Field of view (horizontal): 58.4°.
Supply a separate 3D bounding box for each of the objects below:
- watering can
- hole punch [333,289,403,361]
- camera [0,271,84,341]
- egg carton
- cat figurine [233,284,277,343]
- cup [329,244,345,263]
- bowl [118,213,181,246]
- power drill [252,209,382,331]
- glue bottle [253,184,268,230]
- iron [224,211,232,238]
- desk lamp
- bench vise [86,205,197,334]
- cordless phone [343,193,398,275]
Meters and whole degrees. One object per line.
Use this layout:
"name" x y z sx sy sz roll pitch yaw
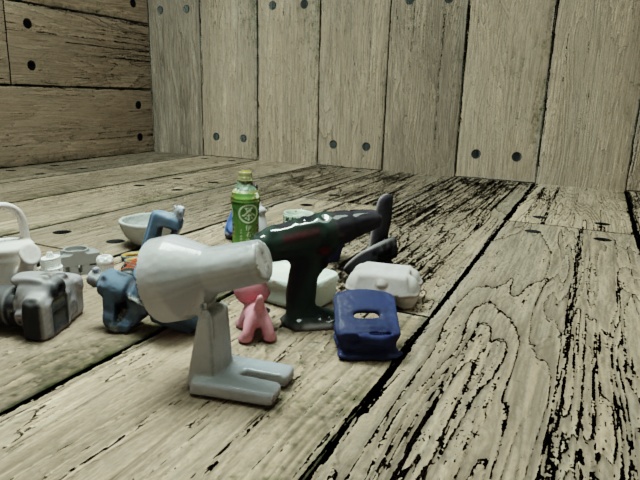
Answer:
"watering can" -0.578 0.026 1.066 0.172 0.194 0.101 5 15 13
"hole punch" 0.076 0.135 0.921 0.108 0.091 0.101 0 14 -4
"camera" -0.498 0.098 0.981 0.136 0.101 0.143 2 14 3
"egg carton" 0.129 0.090 1.148 0.150 0.069 0.107 5 15 14
"cat figurine" -0.113 0.100 0.982 0.067 0.118 0.127 -3 15 -16
"cup" 0.013 0.005 1.415 0.117 0.095 0.092 15 20 42
"bowl" -0.442 -0.022 1.509 0.167 0.075 0.167 2 14 0
"power drill" -0.005 0.049 1.012 0.230 0.208 0.075 -2 15 -13
"glue bottle" -0.168 -0.060 1.489 0.077 0.173 0.037 12 18 35
"iron" -0.220 -0.091 1.671 0.119 0.141 0.258 -1 15 -10
"desk lamp" -0.142 0.099 0.793 0.203 0.213 0.118 5 15 14
"bench vise" -0.288 0.050 0.953 0.207 0.220 0.121 -1 15 -12
"cordless phone" 0.121 -0.010 1.302 0.093 0.185 0.148 9 16 27
